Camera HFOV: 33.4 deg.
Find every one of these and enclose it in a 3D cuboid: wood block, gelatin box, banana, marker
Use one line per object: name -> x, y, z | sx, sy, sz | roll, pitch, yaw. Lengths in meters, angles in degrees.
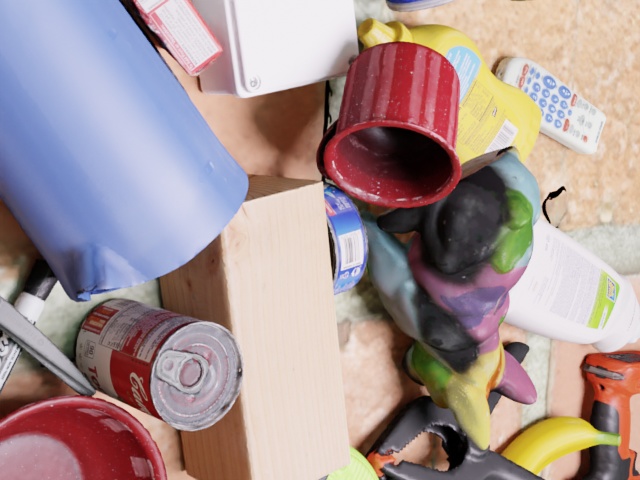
wood block -> -0.048, 0.065, 0.745 | 0.090, 0.090, 0.206 | -16, 107, -37
gelatin box -> -0.105, -0.152, 0.672 | 0.030, 0.073, 0.089 | -38, 123, -3
banana -> 0.196, 0.212, 0.985 | 0.197, 0.070, 0.037 | -29, 121, -35
marker -> -0.194, 0.064, 0.668 | 0.020, 0.020, 0.121 | 34, 75, -38

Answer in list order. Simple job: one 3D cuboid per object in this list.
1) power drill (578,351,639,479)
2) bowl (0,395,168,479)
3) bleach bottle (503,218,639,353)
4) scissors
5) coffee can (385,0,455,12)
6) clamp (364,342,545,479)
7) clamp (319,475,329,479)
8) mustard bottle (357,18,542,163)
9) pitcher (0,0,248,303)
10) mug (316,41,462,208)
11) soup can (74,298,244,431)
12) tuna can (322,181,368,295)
power drill -> 0.321, 0.211, 1.098 | 0.184, 0.057, 0.188 | 3, 95, -40
bowl -> -0.177, 0.172, 0.674 | 0.161, 0.055, 0.162 | -7, 101, -39
bleach bottle -> 0.229, 0.056, 0.996 | 0.250, 0.068, 0.102 | 28, 80, -42
scissors -> -0.220, 0.038, 0.629 | 0.096, 0.016, 0.201 | -36, 110, -25
coffee can -> 0.076, -0.255, 0.791 | 0.102, 0.103, 0.140 | -38, 119, -30
clamp -> 0.128, 0.167, 0.923 | 0.209, 0.036, 0.164 | 3, 63, -28
clamp -> -0.064, 0.235, 0.753 | 0.171, 0.039, 0.120 | -11, 83, -15
mustard bottle -> 0.096, -0.116, 0.857 | 0.191, 0.058, 0.096 | 35, 89, -38
pitcher -> -0.153, -0.098, 0.618 | 0.145, 0.149, 0.242 | -38, 117, -13
mug -> 0.045, -0.078, 0.742 | 0.093, 0.117, 0.081 | 36, 49, -33
soup can -> -0.106, 0.077, 0.689 | 0.068, 0.102, 0.068 | -7, 101, -39
tuna can -> -0.005, 0.001, 0.773 | 0.033, 0.086, 0.086 | -17, 107, -39
